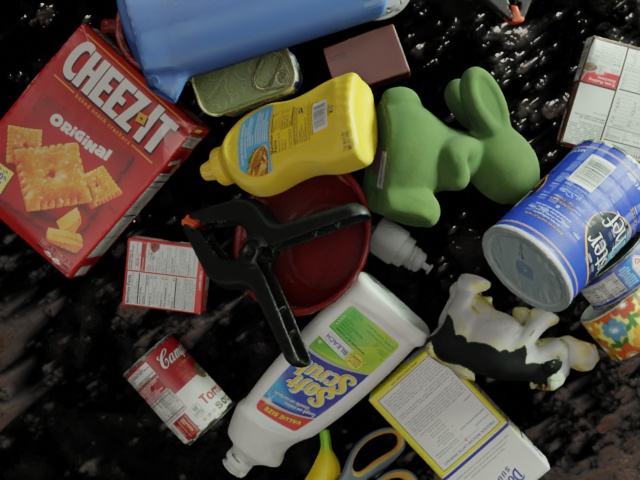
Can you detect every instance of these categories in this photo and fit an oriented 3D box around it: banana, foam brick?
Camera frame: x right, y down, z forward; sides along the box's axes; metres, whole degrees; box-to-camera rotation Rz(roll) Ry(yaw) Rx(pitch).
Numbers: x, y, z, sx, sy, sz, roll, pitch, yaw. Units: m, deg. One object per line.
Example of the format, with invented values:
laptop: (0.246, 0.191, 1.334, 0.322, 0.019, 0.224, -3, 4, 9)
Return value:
banana: (-0.045, 0.288, 1.139, 0.198, 0.037, 0.070, -40, 66, 6)
foam brick: (0.048, -0.180, 1.084, 0.078, 0.051, 0.053, -18, 91, 8)

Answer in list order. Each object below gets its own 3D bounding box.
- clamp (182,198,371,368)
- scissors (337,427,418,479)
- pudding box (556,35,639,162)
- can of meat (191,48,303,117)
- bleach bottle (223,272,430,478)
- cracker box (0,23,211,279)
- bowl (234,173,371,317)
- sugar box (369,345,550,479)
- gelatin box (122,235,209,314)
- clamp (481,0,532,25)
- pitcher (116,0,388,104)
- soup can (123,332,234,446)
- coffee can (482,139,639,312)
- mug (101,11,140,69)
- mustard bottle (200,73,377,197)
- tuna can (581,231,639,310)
clamp: (-0.059, 0.025, 1.053, 0.210, 0.036, 0.164, 16, 87, 35)
scissors: (0.022, 0.280, 1.107, 0.201, 0.016, 0.096, -43, 99, -12)
pudding box: (0.296, -0.138, 1.063, 0.090, 0.039, 0.113, 16, 98, 4)
can of meat: (-0.070, -0.162, 1.082, 0.102, 0.084, 0.057, -19, 91, 8)
bleach bottle: (-0.005, 0.155, 1.110, 0.102, 0.068, 0.251, 42, 100, 2)
cracker box: (-0.248, -0.091, 1.116, 0.164, 0.072, 0.214, 42, 97, 2)
bowl: (-0.007, 0.001, 1.083, 0.162, 0.055, 0.162, -8, 74, 30)
sugar box: (0.143, 0.196, 1.103, 0.093, 0.048, 0.176, -42, 92, 8)
gelatin box: (-0.163, 0.037, 1.136, 0.089, 0.030, 0.073, 7, 96, 7)
clamp: (0.167, -0.300, 1.066, 0.120, 0.039, 0.171, -5, 94, 9)
pitcher: (-0.068, -0.240, 0.985, 0.242, 0.145, 0.149, -16, 129, -7)
soup can: (-0.149, 0.157, 1.124, 0.068, 0.068, 0.102, -42, 89, 8)
coffee can: (0.239, -0.014, 1.020, 0.140, 0.103, 0.103, -42, 88, -20)
mug: (-0.165, -0.213, 1.091, 0.117, 0.081, 0.093, 2, 94, 6)
mustard bottle: (-0.038, -0.093, 1.057, 0.192, 0.058, 0.096, -16, 60, 27)
tuna can: (0.293, 0.029, 1.050, 0.086, 0.086, 0.034, -40, 93, 8)
